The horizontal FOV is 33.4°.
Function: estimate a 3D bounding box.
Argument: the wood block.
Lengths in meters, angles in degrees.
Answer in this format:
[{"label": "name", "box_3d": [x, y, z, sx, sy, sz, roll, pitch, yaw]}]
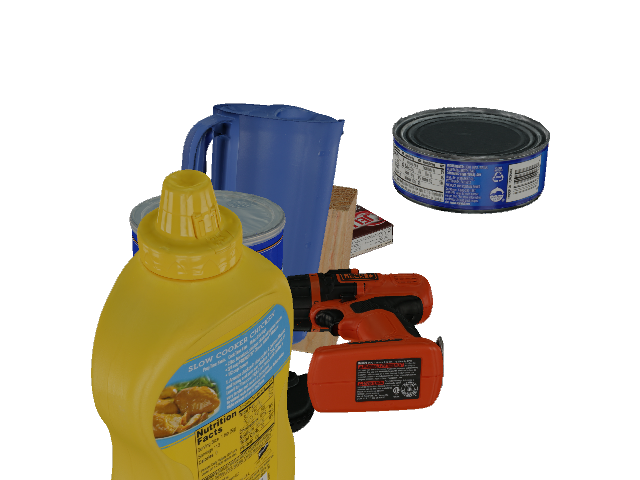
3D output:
[{"label": "wood block", "box_3d": [-0.011, 0.035, 1.405, 0.090, 0.206, 0.090, 9, 23, 6]}]

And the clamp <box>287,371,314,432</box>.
[{"label": "clamp", "box_3d": [-0.029, 0.155, 1.114, 0.165, 0.036, 0.209, 12, 26, 15]}]

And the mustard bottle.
[{"label": "mustard bottle", "box_3d": [-0.052, 0.057, 0.454, 0.058, 0.192, 0.096, 27, 41, 34]}]

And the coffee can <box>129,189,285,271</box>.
[{"label": "coffee can", "box_3d": [-0.076, 0.047, 0.729, 0.103, 0.140, 0.103, 2, 20, -1]}]

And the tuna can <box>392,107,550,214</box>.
[{"label": "tuna can", "box_3d": [0.082, -0.045, 0.591, 0.086, 0.034, 0.086, 0, 24, 0]}]

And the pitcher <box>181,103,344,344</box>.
[{"label": "pitcher", "box_3d": [-0.063, -0.018, 1.091, 0.149, 0.243, 0.145, 7, 12, 2]}]

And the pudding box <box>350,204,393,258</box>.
[{"label": "pudding box", "box_3d": [0.041, -0.011, 1.623, 0.113, 0.039, 0.090, -21, 32, -29]}]

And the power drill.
[{"label": "power drill", "box_3d": [0.016, 0.075, 0.884, 0.184, 0.057, 0.188, -4, 20, -6]}]
